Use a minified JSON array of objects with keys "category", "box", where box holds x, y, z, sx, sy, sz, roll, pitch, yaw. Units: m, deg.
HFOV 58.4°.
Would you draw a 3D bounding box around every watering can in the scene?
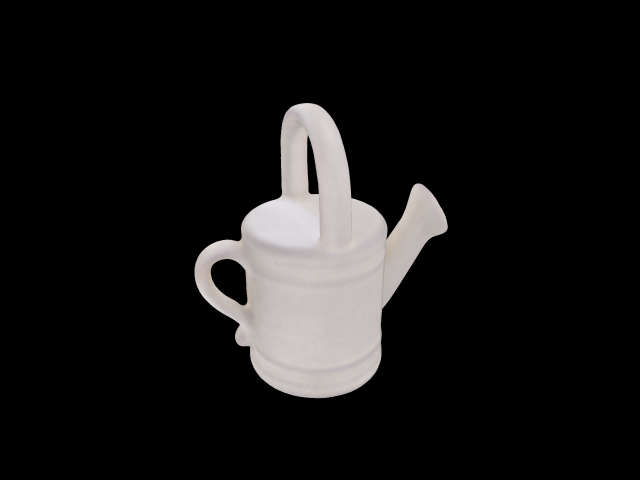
[{"category":"watering can","box":[0.003,0.000,0.402,0.173,0.194,0.100,-21,33,-35]}]
